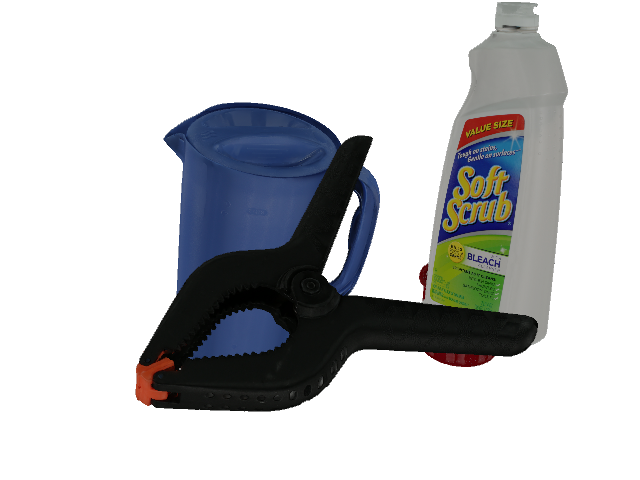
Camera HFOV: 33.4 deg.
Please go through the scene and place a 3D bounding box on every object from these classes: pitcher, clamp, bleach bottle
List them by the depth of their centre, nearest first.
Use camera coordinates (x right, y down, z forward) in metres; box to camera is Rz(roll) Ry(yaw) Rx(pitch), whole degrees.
[{"bbox_3d":[-0.009,0.025,0.575,0.209,0.165,0.036,-19,-32,-23],"label":"clamp"},{"bbox_3d":[0.130,-0.050,0.797,0.103,0.251,0.067,17,22,41],"label":"bleach bottle"},{"bbox_3d":[-0.054,0.014,0.937,0.144,0.243,0.149,-14,39,-34],"label":"pitcher"}]

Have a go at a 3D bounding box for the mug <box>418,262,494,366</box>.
[{"bbox_3d":[0.140,0.068,1.084,0.093,0.081,0.117,-3,28,-10],"label":"mug"}]
